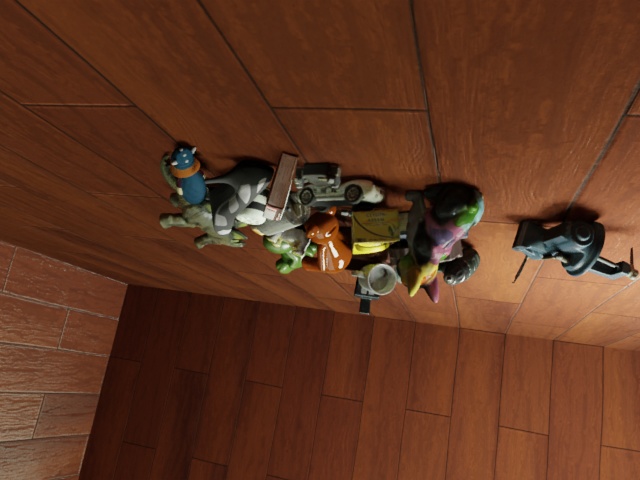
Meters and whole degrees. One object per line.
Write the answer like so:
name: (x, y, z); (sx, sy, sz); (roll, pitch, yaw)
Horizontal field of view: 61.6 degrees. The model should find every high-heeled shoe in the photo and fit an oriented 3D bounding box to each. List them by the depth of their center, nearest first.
high-heeled shoe: (-0.167, -0.085, 1.166); (0.145, 0.086, 0.248); (-8, 154, -6)

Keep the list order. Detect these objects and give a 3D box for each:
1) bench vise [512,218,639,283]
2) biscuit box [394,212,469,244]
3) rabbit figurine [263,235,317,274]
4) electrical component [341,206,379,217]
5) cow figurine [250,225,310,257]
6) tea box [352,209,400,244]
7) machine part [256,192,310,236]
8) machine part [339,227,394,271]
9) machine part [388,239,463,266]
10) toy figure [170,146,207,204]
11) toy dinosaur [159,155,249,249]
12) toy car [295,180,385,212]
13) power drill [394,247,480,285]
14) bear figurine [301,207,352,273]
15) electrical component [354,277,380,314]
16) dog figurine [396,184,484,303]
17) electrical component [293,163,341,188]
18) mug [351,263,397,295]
bench vise: (0.539, 0.031, 1.129); (0.241, 0.129, 0.223); (23, 156, -2)
biscuit box: (0.237, -0.032, 1.218); (0.203, 0.059, 0.062); (-4, 160, 45)
rabbit figurine: (-0.087, 0.023, 1.530); (0.159, 0.121, 0.170); (-5, 164, 27)
electrical component: (0.095, -0.064, 1.264); (0.094, 0.021, 0.063); (9, 166, 6)
cow figurine: (-0.099, -0.028, 1.429); (0.167, 0.098, 0.068); (27, 173, 7)
tea box: (0.117, -0.026, 1.153); (0.098, 0.068, 0.169); (-3, 180, 2)
machine part: (-0.094, -0.060, 1.296); (0.079, 0.079, 0.243); (16, 165, -25)
machine part: (0.118, 0.034, 1.511); (0.202, 0.087, 0.200); (5, 166, 22)
machine part: (0.254, 0.025, 1.297); (0.179, 0.056, 0.179); (-10, -175, 1)
toy figure: (-0.275, -0.137, 1.107); (0.058, 0.064, 0.154); (15, 145, 16)
toy dinosaur: (-0.288, -0.075, 1.331); (0.199, 0.105, 0.470); (-5, 157, 22)
toy car: (0.039, -0.093, 1.124); (0.202, 0.056, 0.073); (0, 170, 36)
power drill: (0.298, 0.069, 1.386); (0.207, 0.086, 0.232); (-11, -174, 39)
bear figurine: (0.001, -0.004, 1.329); (0.132, 0.120, 0.195); (17, 152, 39)
electrical component: (0.133, 0.150, 1.541); (0.075, 0.119, 0.047); (11, 166, 3)
dog figurine: (0.233, 0.012, 1.073); (0.108, 0.219, 0.192); (15, 166, -35)
electrical component: (-0.005, -0.122, 1.056); (0.102, 0.045, 0.078); (4, 164, 21)
mug: (0.133, 0.101, 1.430); (0.109, 0.080, 0.107); (8, 176, -16)
